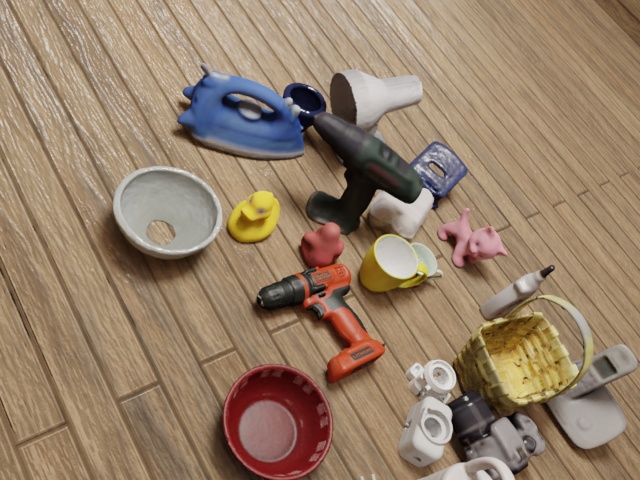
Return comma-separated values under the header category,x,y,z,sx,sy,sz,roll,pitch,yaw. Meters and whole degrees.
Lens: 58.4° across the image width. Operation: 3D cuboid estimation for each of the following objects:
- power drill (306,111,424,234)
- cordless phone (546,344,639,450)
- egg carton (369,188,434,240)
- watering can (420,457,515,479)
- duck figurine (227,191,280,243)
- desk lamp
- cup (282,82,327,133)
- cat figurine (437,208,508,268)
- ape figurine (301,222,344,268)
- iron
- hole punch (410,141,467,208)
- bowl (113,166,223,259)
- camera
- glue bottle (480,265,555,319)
category,x,y,z,sx,sy,sz,roll,pitch,yaw
power drill,0.057,-0.108,1.031,0.230,0.208,0.075,24,49,-11
cordless phone,0.496,0.273,1.008,0.094,0.185,0.147,-17,67,-36
egg carton,0.163,-0.067,1.150,0.107,0.069,0.150,37,48,0
watering can,0.192,0.359,0.777,0.173,0.194,0.101,-7,61,-32
duck figurine,-0.104,-0.052,0.985,0.077,0.086,0.105,46,49,8
desk lamp,0.099,-0.245,1.148,0.204,0.213,0.118,-9,62,-33
cup,-0.034,-0.246,1.156,0.117,0.095,0.092,41,48,4
cat figurine,0.314,-0.004,1.155,0.067,0.117,0.127,-11,63,-33
ape figurine,0.009,0.004,1.002,0.078,0.092,0.076,28,49,-7
iron,-0.125,-0.241,1.073,0.259,0.141,0.118,13,52,-20
hole punch,0.248,-0.142,1.236,0.108,0.091,0.101,43,48,6
bowl,-0.243,-0.032,0.903,0.168,0.074,0.167,14,52,-19
camera,0.276,0.307,0.923,0.143,0.100,0.136,-15,65,-35
glue bottle,0.380,0.094,1.083,0.078,0.173,0.037,-14,65,-35
